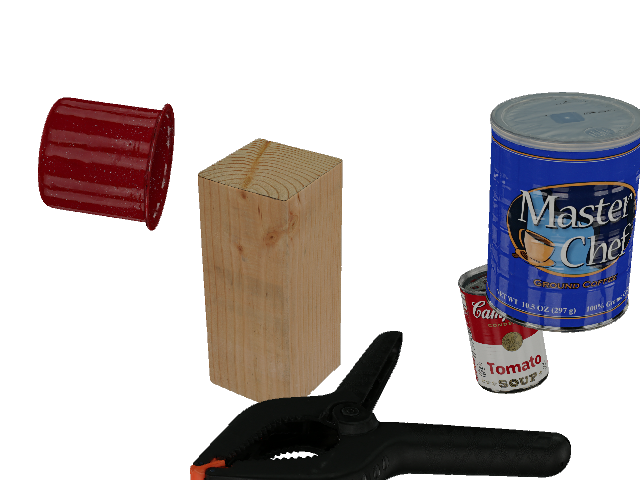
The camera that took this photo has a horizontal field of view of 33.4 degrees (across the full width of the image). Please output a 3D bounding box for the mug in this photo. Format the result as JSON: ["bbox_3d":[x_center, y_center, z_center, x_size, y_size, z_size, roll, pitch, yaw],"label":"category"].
[{"bbox_3d":[-0.154,-0.062,0.787,0.081,0.093,0.117,8,17,0],"label":"mug"}]

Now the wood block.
[{"bbox_3d":[-0.041,0.030,0.919,0.090,0.206,0.090,17,33,29],"label":"wood block"}]

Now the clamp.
[{"bbox_3d":[0.015,0.109,0.620,0.209,0.036,0.165,-9,24,-27],"label":"clamp"}]

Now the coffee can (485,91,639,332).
[{"bbox_3d":[0.169,-0.022,0.747,0.103,0.140,0.103,-2,26,1],"label":"coffee can"}]

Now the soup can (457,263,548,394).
[{"bbox_3d":[0.166,0.079,0.967,0.068,0.102,0.068,-11,18,4],"label":"soup can"}]
